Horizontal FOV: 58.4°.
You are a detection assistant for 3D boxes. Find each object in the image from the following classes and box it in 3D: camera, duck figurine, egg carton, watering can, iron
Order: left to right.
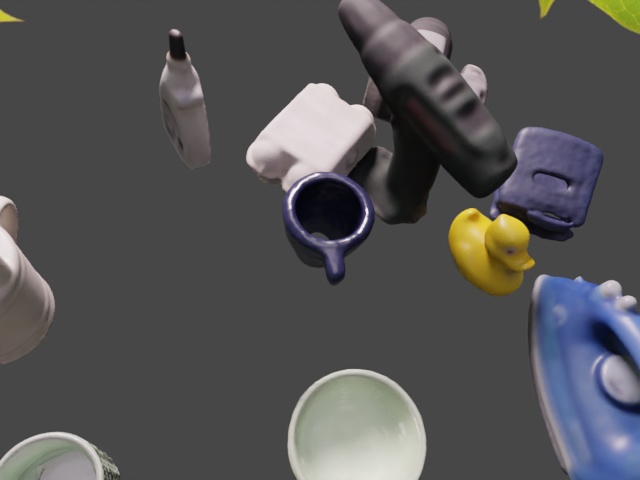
[{"bbox_3d":[-0.295,0.038,0.468,0.101,0.194,0.172,-8,65,-12],"label":"watering can"},{"bbox_3d":[-0.006,-0.110,0.659,0.107,0.069,0.150,33,63,8],"label":"egg carton"},{"bbox_3d":[0.142,-0.215,0.717,0.143,0.101,0.137,19,62,1],"label":"camera"},{"bbox_3d":[0.192,0.002,0.625,0.078,0.086,0.104,-25,70,-19],"label":"duck figurine"},{"bbox_3d":[0.286,0.127,0.546,0.119,0.141,0.258,-8,65,-13],"label":"iron"}]

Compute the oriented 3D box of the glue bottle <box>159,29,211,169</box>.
[{"bbox_3d":[-0.143,-0.150,0.599,0.037,0.173,0.078,-25,69,-19],"label":"glue bottle"}]

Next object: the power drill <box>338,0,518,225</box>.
[{"bbox_3d":[0.087,-0.114,0.597,0.076,0.208,0.229,-39,75,-24],"label":"power drill"}]

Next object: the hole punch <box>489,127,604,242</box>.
[{"bbox_3d":[0.264,-0.064,0.667,0.108,0.091,0.101,17,62,0],"label":"hole punch"}]

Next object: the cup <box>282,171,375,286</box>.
[{"bbox_3d":[0.005,0.002,0.590,0.092,0.095,0.117,-3,64,-10],"label":"cup"}]
